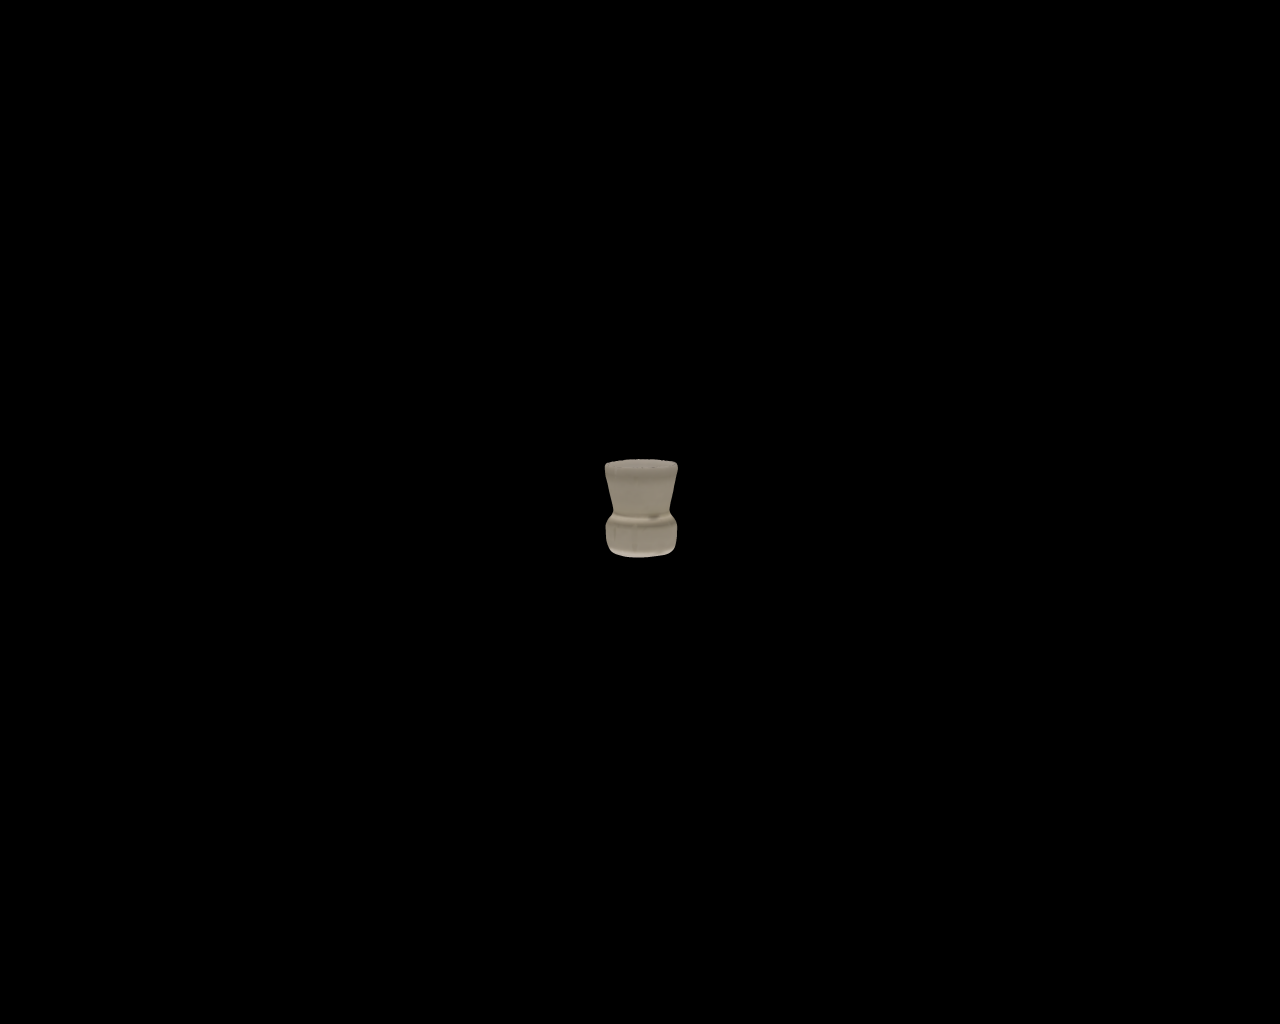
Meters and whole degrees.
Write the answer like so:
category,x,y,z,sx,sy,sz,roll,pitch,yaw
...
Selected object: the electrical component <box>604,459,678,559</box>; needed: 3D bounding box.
category,x,y,z,sx,sy,sz,roll,pitch,yaw
electrical component,0.001,-0.003,0.650,0.045,0.055,0.045,0,9,0
